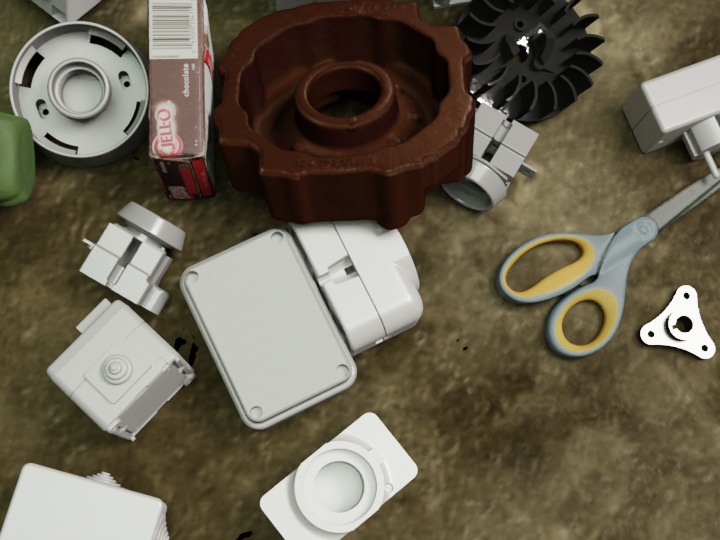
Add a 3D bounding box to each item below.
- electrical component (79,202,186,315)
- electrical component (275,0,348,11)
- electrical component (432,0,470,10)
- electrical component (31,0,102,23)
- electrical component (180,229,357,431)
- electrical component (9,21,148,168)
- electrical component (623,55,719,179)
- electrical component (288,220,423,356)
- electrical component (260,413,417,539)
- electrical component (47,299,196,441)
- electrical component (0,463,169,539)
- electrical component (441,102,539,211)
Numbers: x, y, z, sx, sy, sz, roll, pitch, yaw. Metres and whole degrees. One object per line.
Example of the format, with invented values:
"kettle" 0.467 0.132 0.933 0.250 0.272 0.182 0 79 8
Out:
"electrical component" -0.146 -0.011 0.704 0.066 0.048 0.055 30 85 4
"electrical component" -0.025 -0.246 0.688 0.060 0.186 0.105 0 78 -3
"electrical component" 0.089 -0.292 0.768 0.105 0.060 0.186 -10 78 -5
"electrical component" -0.216 -0.237 0.714 0.109 0.108 0.056 37 62 6
"electrical component" -0.059 0.039 0.690 0.078 0.057 0.113 -25 80 -8
"electrical component" -0.187 -0.119 0.729 0.099 0.064 0.099 0 91 -7
"electrical component" 0.239 -0.100 0.740 0.083 0.047 0.075 -20 80 -7
"electrical component" 0.000 0.000 0.703 0.059 0.053 0.095 -26 80 -8
"electrical component" -0.013 0.136 0.672 0.089 0.055 0.050 -38 82 -10
"electrical component" -0.149 0.060 0.661 0.061 0.096 0.061 42 79 8
"electrical component" -0.172 0.173 0.660 0.100 0.048 0.099 15 77 1
"electrical component" 0.085 -0.074 0.729 0.066 0.048 0.055 31 71 4
